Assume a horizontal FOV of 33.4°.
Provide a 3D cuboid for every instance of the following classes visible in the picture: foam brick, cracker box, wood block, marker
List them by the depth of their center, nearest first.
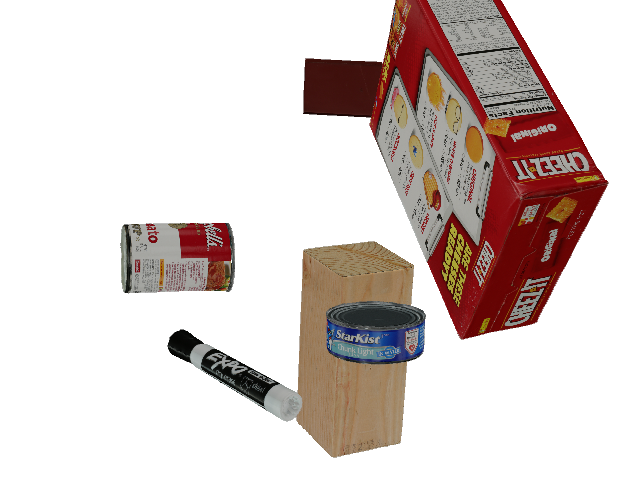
[{"bbox_3d":[-0.059,0.084,0.687,0.020,0.020,0.121,0,16,-45],"label":"marker"},{"bbox_3d":[0.109,-0.065,0.761,0.072,0.214,0.164,-11,-35,-15],"label":"cracker box"},{"bbox_3d":[0.022,-0.148,1.036,0.078,0.051,0.053,3,13,1],"label":"foam brick"},{"bbox_3d":[0.035,0.115,1.150,0.090,0.206,0.091,-7,21,-26],"label":"wood block"}]

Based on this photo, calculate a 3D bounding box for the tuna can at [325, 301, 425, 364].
[{"bbox_3d":[0.047,0.079,0.917,0.086,0.034,0.086,0,11,0],"label":"tuna can"}]

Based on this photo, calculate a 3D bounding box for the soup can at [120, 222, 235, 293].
[{"bbox_3d":[-0.139,0.017,1.029,0.102,0.068,0.069,-1,0,-16],"label":"soup can"}]
